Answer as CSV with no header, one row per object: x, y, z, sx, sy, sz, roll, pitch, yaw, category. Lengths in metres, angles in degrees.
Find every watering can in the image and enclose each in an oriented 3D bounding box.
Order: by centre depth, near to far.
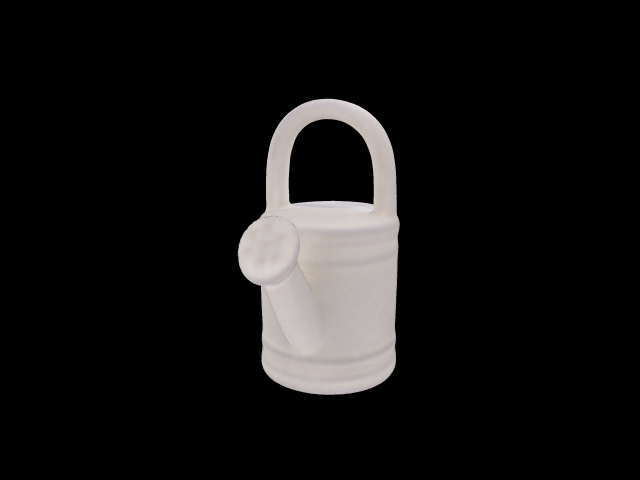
0.006,0.002,0.399,0.101,0.194,0.173,0,15,2,watering can
